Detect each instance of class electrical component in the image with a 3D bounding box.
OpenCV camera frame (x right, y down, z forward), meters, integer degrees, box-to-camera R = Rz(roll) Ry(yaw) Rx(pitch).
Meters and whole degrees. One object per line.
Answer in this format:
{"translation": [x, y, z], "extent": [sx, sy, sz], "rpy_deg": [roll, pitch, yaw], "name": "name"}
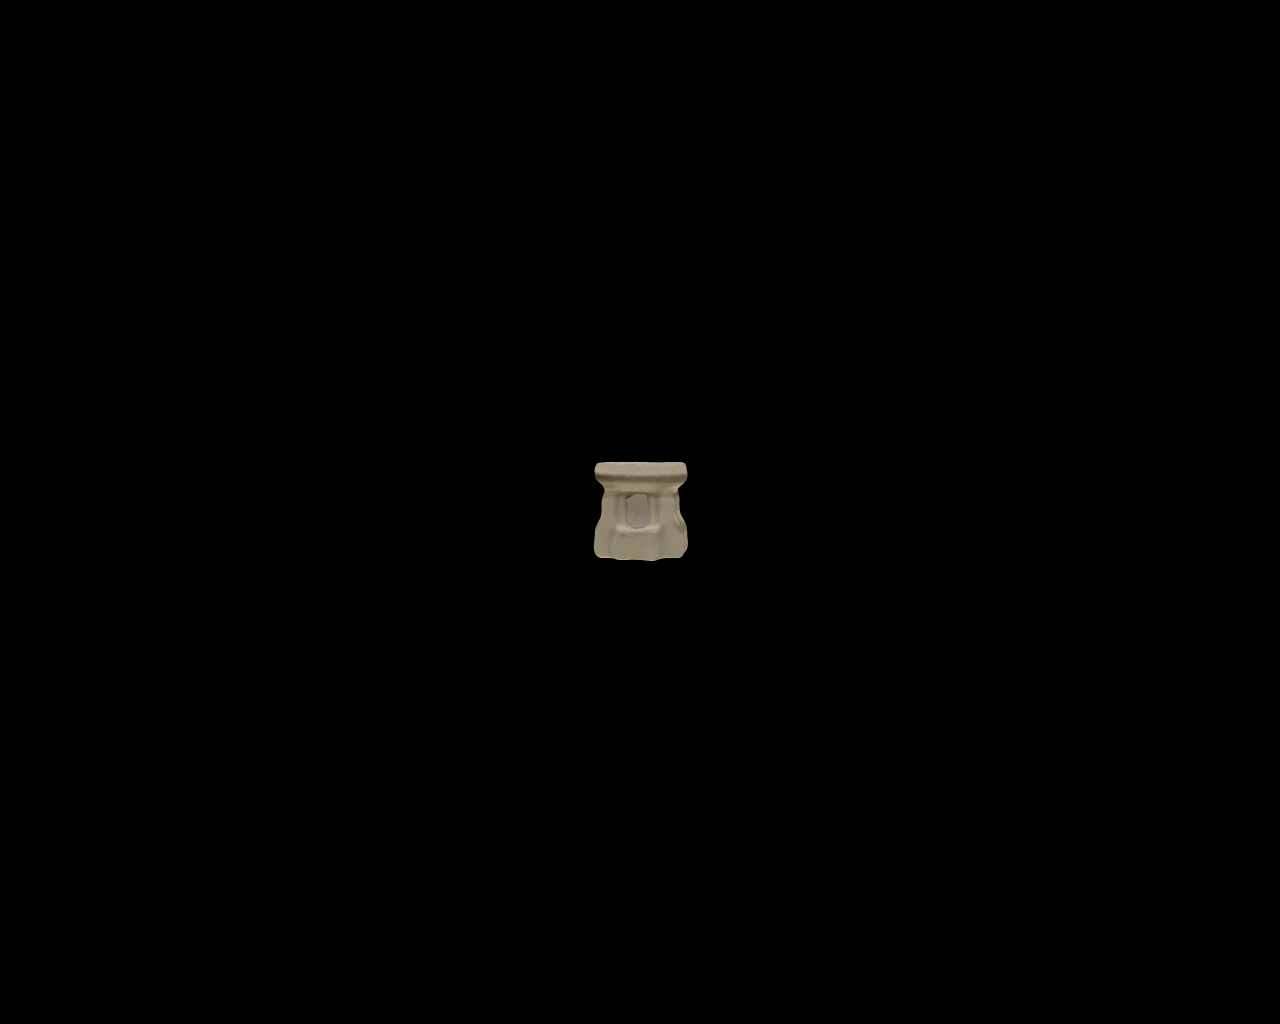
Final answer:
{"translation": [0.001, -0.003, 0.650], "extent": [0.058, 0.057, 0.078], "rpy_deg": [1, 5, 7], "name": "electrical component"}
